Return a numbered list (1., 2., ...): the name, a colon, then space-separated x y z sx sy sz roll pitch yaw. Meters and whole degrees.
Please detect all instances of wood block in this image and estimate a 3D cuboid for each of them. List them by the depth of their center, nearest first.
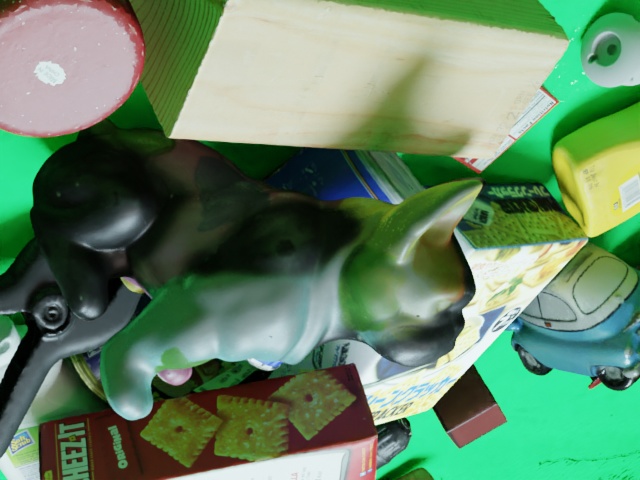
1. wood block: 0.014 -0.108 0.557 0.205 0.091 0.090 1 135 -34

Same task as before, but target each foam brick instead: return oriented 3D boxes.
1. foam brick: 0.121 0.135 0.944 0.051 0.078 0.053 -32 147 4

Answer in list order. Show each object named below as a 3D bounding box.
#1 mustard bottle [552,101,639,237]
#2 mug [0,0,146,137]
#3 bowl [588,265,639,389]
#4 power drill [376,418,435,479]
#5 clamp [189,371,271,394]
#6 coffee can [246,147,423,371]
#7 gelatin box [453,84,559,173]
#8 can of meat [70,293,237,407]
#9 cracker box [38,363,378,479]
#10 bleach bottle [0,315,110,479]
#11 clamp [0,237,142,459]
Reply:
1. mustard bottle: 0.269 -0.080 0.789 0.191 0.058 0.096 -29 140 1
2. mug: -0.122 -0.109 0.472 0.093 0.081 0.117 4 134 -37
3. bowl: 0.287 0.063 0.960 0.162 0.055 0.162 -35 162 -13
4. power drill: 0.045 0.242 1.046 0.185 0.057 0.187 -36 141 17
5. clamp: -0.049 0.158 0.893 0.209 0.036 0.165 14 128 -41
6. coffee can: -0.004 0.001 0.670 0.140 0.103 0.102 -37 144 14
7. gelatin box: 0.102 -0.089 0.692 0.073 0.030 0.089 -44 141 20
8. can of meat: -0.114 0.072 0.727 0.084 0.057 0.102 -30 145 -2
9. cracker box: -0.071 0.175 0.737 0.213 0.072 0.164 -9 136 -8
10. bleach bottle: -0.181 0.130 0.751 0.102 0.068 0.251 -22 142 -10
11. clamp: -0.165 0.053 0.634 0.171 0.039 0.120 -27 116 -25
